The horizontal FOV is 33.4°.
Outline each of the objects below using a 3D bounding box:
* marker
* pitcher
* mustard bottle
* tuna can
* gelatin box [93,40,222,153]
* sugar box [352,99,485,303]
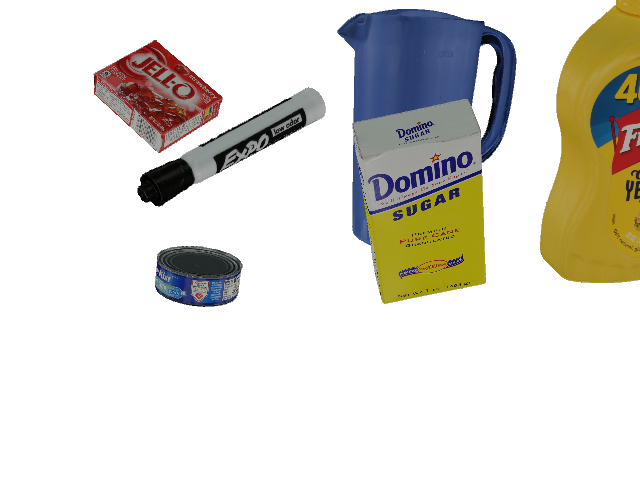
[{"bbox_3d":[-0.047,-0.051,0.573,0.120,0.020,0.020,-32,17,-31],"label":"marker"},{"bbox_3d":[0.105,-0.117,1.114,0.149,0.243,0.144,12,15,33],"label":"pitcher"},{"bbox_3d":[0.181,-0.071,0.609,0.096,0.192,0.058,-7,28,-12],"label":"mustard bottle"},{"bbox_3d":[-0.123,0.035,1.070,0.086,0.034,0.086,8,18,-3],"label":"tuna can"},{"bbox_3d":[-0.143,-0.128,0.937,0.073,0.089,0.030,-38,-18,-34],"label":"gelatin box"},{"bbox_3d":[0.082,-0.026,0.852,0.093,0.048,0.176,-12,-40,0],"label":"sugar box"}]
